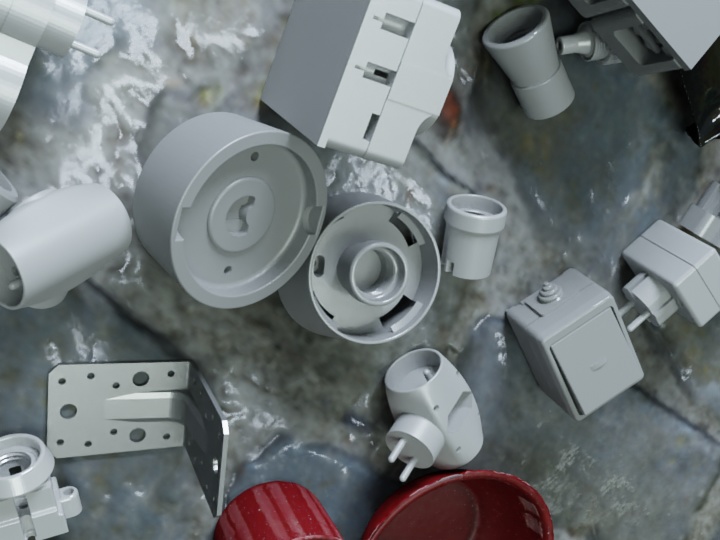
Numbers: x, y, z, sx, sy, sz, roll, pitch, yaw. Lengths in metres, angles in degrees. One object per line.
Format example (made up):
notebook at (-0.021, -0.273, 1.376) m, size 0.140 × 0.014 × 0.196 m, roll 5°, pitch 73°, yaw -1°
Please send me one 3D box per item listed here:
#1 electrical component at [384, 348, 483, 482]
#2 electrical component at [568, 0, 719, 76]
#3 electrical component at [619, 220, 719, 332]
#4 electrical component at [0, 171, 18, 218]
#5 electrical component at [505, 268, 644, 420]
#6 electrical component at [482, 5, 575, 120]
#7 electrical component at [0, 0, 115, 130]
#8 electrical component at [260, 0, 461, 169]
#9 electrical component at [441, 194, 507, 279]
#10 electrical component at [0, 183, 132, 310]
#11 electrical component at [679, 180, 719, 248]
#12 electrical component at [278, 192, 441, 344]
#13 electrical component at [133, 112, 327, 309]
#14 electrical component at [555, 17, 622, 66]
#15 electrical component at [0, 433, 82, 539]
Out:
electrical component at (0.043, 0.108, 0.737) m, size 0.079 × 0.043 × 0.077 m, roll -52°, pitch 127°, yaw -36°
electrical component at (0.157, -0.199, 0.634) m, size 0.150 × 0.062 × 0.089 m, roll 44°, pitch 80°, yaw -17°
electrical component at (0.214, 0.014, 0.766) m, size 0.077 × 0.065 × 0.047 m, roll -41°, pitch 120°, yaw -2°
electrical component at (-0.253, -0.058, 0.552) m, size 0.074 × 0.052 × 0.138 m, roll -44°, pitch 120°, yaw -1°
electrical component at (0.152, 0.049, 0.758) m, size 0.062 × 0.061 × 0.096 m, roll -32°, pitch 120°, yaw -7°
electrical component at (0.110, -0.128, 0.679) m, size 0.044 × 0.044 × 0.065 m, roll -37°, pitch 125°, yaw -5°
electrical component at (-0.165, -0.134, 0.556) m, size 0.074 × 0.052 × 0.138 m, roll 20°, pitch 103°, yaw -28°
electrical component at (0.018, -0.160, 0.590) m, size 0.060 × 0.105 × 0.186 m, roll 14°, pitch 105°, yaw -27°
electrical component at (0.073, -0.022, 0.710) m, size 0.040 × 0.040 × 0.046 m, roll -3°, pitch 118°, yaw -21°
electrical component at (-0.177, -0.005, 0.604) m, size 0.077 × 0.044 × 0.079 m, roll -35°, pitch 170°, yaw -45°
electrical component at (0.277, -0.040, 0.775) m, size 0.078 × 0.058 × 0.057 m, roll 24°, pitch 104°, yaw -29°
electrical component at (0.000, 0.000, 0.688) m, size 0.099 × 0.064 × 0.099 m, roll -3°, pitch 99°, yaw -23°
electrical component at (-0.079, -0.039, 0.621) m, size 0.108 × 0.060 × 0.108 m, roll -25°, pitch 130°, yaw -33°
electrical component at (0.156, -0.149, 0.692) m, size 0.061 × 0.035 × 0.035 m, roll -12°, pitch 115°, yaw -15°
electrical component at (-0.208, 0.134, 0.656) m, size 0.066 × 0.048 × 0.055 m, roll -14°, pitch 123°, yaw -17°
